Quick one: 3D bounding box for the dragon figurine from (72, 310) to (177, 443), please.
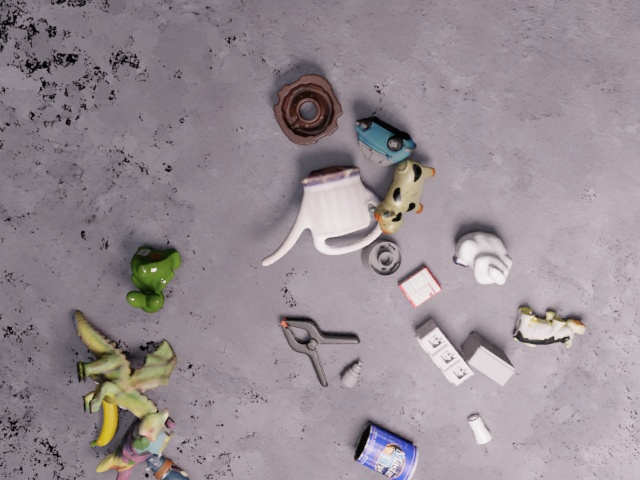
[{"bbox_3d":[-0.503,0.333,1.356,0.244,0.119,0.418,-7,53,-28],"label":"dragon figurine"}]

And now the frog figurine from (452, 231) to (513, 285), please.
[{"bbox_3d":[0.406,0.042,1.265,0.137,0.160,0.122,30,96,0],"label":"frog figurine"}]

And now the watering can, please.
[{"bbox_3d":[0.004,-0.065,1.296,0.349,0.104,0.223,-14,96,-14],"label":"watering can"}]
